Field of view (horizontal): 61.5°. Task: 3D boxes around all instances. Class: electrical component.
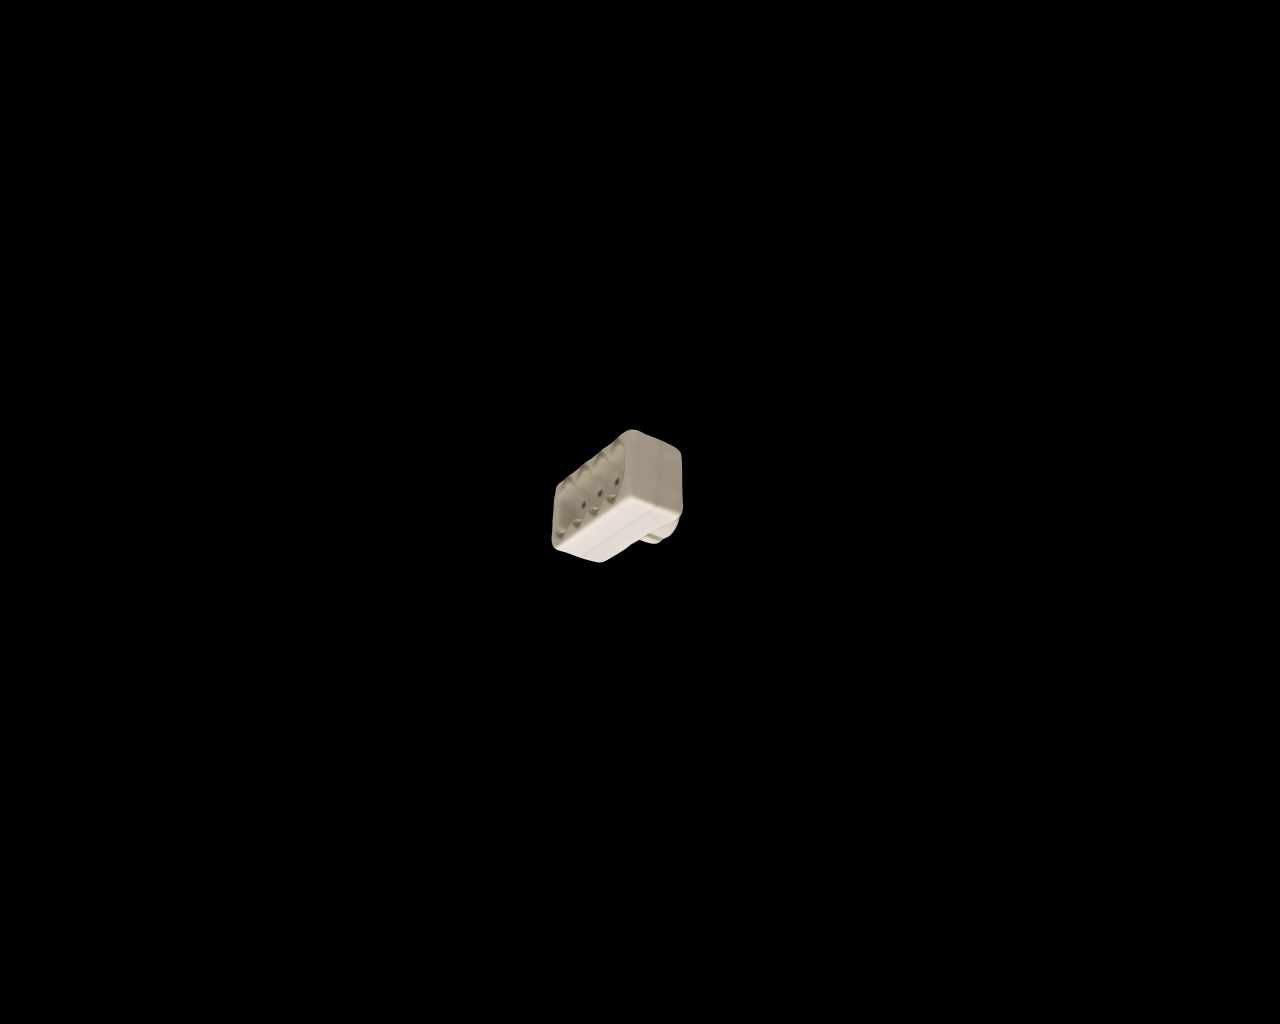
[{"bbox_3d":[0.001,-0.003,0.650,0.076,0.047,0.083,19,-34,-31],"label":"electrical component"}]
